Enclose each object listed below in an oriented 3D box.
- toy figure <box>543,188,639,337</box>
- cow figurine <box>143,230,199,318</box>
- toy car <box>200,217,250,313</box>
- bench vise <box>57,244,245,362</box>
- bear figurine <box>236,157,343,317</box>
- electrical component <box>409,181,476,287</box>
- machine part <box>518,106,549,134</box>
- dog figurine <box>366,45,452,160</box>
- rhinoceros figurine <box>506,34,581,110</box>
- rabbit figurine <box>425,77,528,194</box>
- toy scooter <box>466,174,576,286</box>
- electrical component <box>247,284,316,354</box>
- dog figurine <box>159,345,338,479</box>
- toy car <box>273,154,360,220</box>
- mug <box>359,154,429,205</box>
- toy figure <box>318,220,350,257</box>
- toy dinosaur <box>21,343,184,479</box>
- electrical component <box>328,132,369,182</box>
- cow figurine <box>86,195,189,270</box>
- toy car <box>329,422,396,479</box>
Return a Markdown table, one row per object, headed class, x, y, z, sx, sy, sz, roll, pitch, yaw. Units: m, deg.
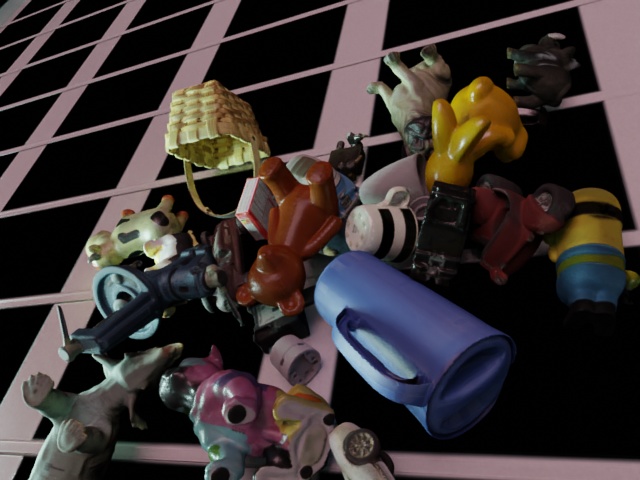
| class | x | y | z | sx | sy | sz | roll | pitch | yaw |
| --- | --- | --- | --- | --- | --- | --- | --- | --- | --- |
| toy figure | 0.319 | 0.019 | 0.628 | 0.082 | 0.089 | 0.180 | 24 | 51 | -6 |
| cow figurine | -0.244 | 0.056 | 0.919 | 0.098 | 0.068 | 0.167 | -23 | 45 | 0 |
| toy car | -0.156 | 0.032 | 0.900 | 0.089 | 0.053 | 0.202 | -24 | 47 | 12 |
| bench vise | -0.248 | 0.092 | 0.751 | 0.224 | 0.128 | 0.240 | 3 | 25 | 24 |
| bear figurine | -0.050 | -0.003 | 0.748 | 0.120 | 0.131 | 0.196 | 12 | 57 | 30 |
| electrical component | 0.158 | -0.014 | 0.686 | 0.058 | 0.114 | 0.134 | 16 | 18 | 11 |
| machine part | 0.298 | -0.196 | 0.870 | 0.139 | 0.039 | 0.084 | 13 | 54 | 37 |
| dog figurine | 0.190 | -0.221 | 0.929 | 0.172 | 0.121 | 0.190 | -18 | 71 | -18 |
| rhinoceros figurine | 0.354 | -0.274 | 0.853 | 0.112 | 0.073 | 0.190 | -1 | 36 | 20 |
| rabbit figurine | 0.212 | -0.134 | 0.769 | 0.122 | 0.162 | 0.173 | 31 | 81 | 25 |
| toy scooter | 0.236 | -0.013 | 0.698 | 0.135 | 0.075 | 0.184 | -64 | 19 | 3 |
| electrical component | -0.043 | 0.104 | 0.778 | 0.119 | 0.047 | 0.075 | -27 | 45 | 4 |
| dog figurine | -0.099 | 0.207 | 0.679 | 0.219 | 0.191 | 0.108 | 21 | 100 | 65 |
| toy car | -0.016 | -0.088 | 0.896 | 0.162 | 0.102 | 0.109 | 21 | 65 | 42 |
| mug | 0.119 | -0.088 | 0.842 | 0.107 | 0.080 | 0.109 | -17 | 34 | 26 |
| toy figure | -0.001 | -0.002 | 0.847 | 0.155 | 0.057 | 0.064 | -2 | 12 | 29 |
| toy dinosaur | -0.322 | 0.300 | 0.696 | 0.131 | 0.192 | 0.404 | 20 | 78 | 17 |
| electrical component | 0.050 | -0.148 | 0.953 | 0.078 | 0.045 | 0.102 | 1 | 52 | 28 |
| cow figurine | -0.354 | 0.000 | 1.016 | 0.195 | 0.085 | 0.127 | -16 | 40 | 14 |
| toy car | 0.075 | 0.273 | 0.548 | 0.056 | 0.073 | 0.202 | -34 | 44 | -8 |
